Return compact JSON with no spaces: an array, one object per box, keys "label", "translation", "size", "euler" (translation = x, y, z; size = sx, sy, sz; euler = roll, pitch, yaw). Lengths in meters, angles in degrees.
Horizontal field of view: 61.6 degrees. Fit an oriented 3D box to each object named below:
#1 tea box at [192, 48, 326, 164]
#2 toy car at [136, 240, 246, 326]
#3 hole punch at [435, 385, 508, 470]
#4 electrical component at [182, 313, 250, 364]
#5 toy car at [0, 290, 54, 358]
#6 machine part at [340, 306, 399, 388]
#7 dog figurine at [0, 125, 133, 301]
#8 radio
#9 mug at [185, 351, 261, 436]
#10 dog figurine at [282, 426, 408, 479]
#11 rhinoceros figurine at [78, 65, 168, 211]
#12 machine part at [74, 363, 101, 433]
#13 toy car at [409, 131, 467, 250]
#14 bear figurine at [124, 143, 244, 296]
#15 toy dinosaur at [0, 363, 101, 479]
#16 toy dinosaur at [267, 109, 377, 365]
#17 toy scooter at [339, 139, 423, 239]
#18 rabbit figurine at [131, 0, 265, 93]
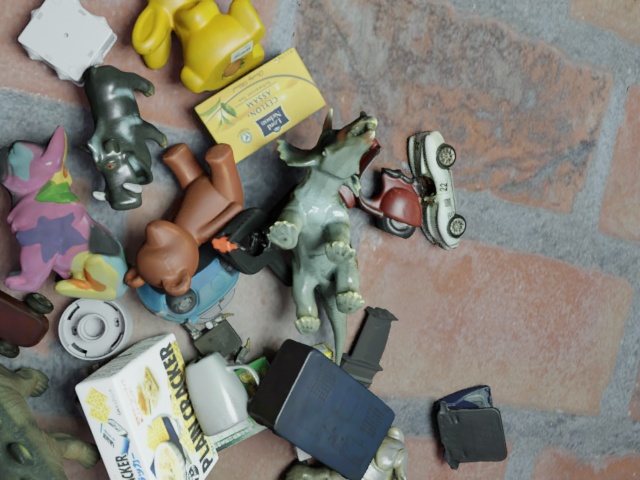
[{"label":"tea box","translation":[-0.090,-0.194,0.788],"size":[0.170,0.068,0.098],"euler":[-37,107,-10]},{"label":"toy car","translation":[-0.179,0.065,0.793],"size":[0.162,0.109,0.102],"euler":[-37,136,-20]},{"label":"hole punch","translation":[0.275,0.336,0.987],"size":[0.116,0.092,0.142],"euler":[-9,106,15]},{"label":"electrical component","translation":[-0.155,0.153,0.835],"size":[0.078,0.045,0.102],"euler":[-31,107,-12]},{"label":"toy car","translation":[-0.466,0.080,0.724],"size":[0.202,0.053,0.089],"euler":[36,86,-23]},{"label":"machine part","translation":[0.081,0.181,0.918],"size":[0.084,0.039,0.138],"euler":[24,93,-14]},{"label":"dog figurine","translation":[-0.339,-0.037,0.718],"size":[0.191,0.108,0.219],"euler":[9,92,-20]},{"label":"radio","translation":[0.007,0.264,0.822],"size":[0.229,0.073,0.131],"euler":[44,67,-32]},{"label":"mug","translation":[-0.146,0.218,0.796],"size":[0.110,0.081,0.107],"euler":[-28,90,11]},{"label":"dog figurine","translation":[0.041,0.385,0.915],"size":[0.191,0.121,0.172],"euler":[19,59,-2]},{"label":"rhinoceros figurine","translation":[-0.262,-0.134,0.710],"size":[0.073,0.112,0.190],"euler":[-7,92,18]},{"label":"machine part","translation":[-0.292,0.288,0.799],"size":[0.079,0.079,0.243],"euler":[-24,106,-12]},{"label":"toy car","translation":[0.192,-0.080,0.890],"size":[0.056,0.074,0.201],"euler":[-15,103,-17]},{"label":"bear figurine","translation":[-0.190,-0.028,0.728],"size":[0.196,0.120,0.131],"euler":[-54,139,-38]},{"label":"toy dinosaur","translation":[-0.432,0.203,0.680],"size":[0.472,0.198,0.105],"euler":[36,75,13]},{"label":"toy dinosaur","translation":[0.004,0.002,0.782],"size":[0.131,0.192,0.404],"euler":[4,134,4]},{"label":"toy scooter","translation":[0.095,-0.087,0.860],"size":[0.184,0.075,0.135],"euler":[21,93,-14]},{"label":"rabbit figurine","translation":[-0.178,-0.293,0.737],"size":[0.162,0.122,0.173],"euler":[-35,92,-1]}]
